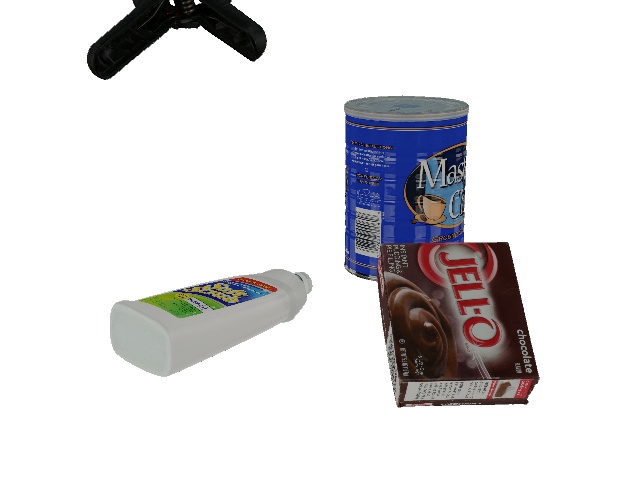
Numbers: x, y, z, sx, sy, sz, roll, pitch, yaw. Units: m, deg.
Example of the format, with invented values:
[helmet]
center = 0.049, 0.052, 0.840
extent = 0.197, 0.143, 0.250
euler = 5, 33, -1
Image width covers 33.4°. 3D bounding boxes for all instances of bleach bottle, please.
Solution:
[bleach bottle]
center = -0.108, 0.077, 1.202
extent = 0.103, 0.068, 0.250
euler = 20, 26, 36

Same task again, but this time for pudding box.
[pudding box]
center = 0.087, 0.054, 0.703
extent = 0.090, 0.113, 0.039
euler = -1, -37, -5

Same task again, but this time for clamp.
[clamp]
center = -0.089, -0.169, 0.763
extent = 0.120, 0.039, 0.171
euler = 3, 43, 6

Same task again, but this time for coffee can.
[coffee can]
center = 0.071, -0.045, 0.895
extent = 0.103, 0.140, 0.103
euler = 0, 15, 0
